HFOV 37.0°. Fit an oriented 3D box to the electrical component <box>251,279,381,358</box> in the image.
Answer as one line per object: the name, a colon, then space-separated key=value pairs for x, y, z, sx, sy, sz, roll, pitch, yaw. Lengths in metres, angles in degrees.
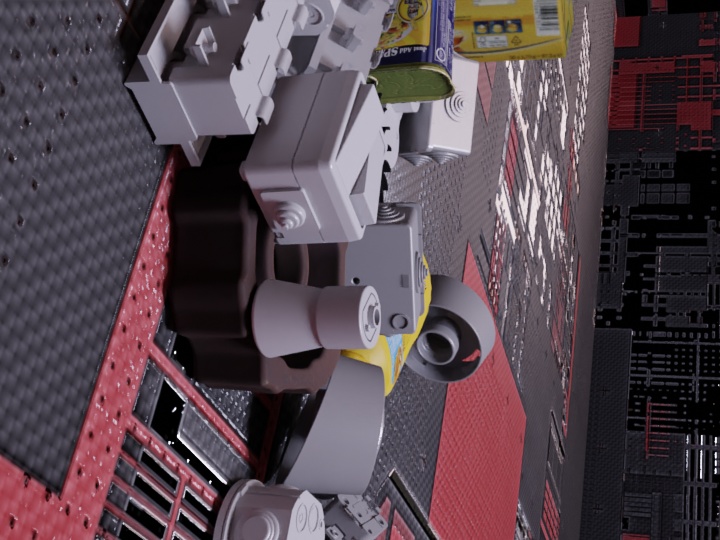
electrical component: x=-0.021 y=0.026 z=0.592 sx=0.044 sy=0.065 sz=0.044 roll=-1 pitch=90 yaw=-70

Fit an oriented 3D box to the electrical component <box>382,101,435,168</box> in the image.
electrical component: x=0.029 y=-0.150 z=0.901 sx=0.052 sy=0.074 sz=0.138 roll=51 pitch=43 yaw=-63

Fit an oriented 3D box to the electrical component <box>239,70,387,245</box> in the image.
electrical component: x=-0.022 y=-0.059 z=0.604 sx=0.061 sy=0.061 sz=0.096 roll=67 pitch=29 yaw=-44

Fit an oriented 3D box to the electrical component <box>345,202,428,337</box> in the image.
electrical component: x=0.000 y=0.000 z=0.780 sx=0.048 sy=0.100 sz=0.099 roll=-68 pitch=157 yaw=-68

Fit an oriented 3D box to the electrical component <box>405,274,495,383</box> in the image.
electrical component: x=0.081 y=0.058 z=1.041 sx=0.064 sy=0.099 sz=0.099 roll=-53 pitch=140 yaw=-52

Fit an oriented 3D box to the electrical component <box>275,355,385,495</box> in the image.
electrical component: x=-0.019 y=0.107 z=0.740 sx=0.099 sy=0.064 sz=0.099 roll=-170 pitch=-90 yaw=-82

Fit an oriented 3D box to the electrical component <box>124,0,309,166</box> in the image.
electrical component: x=-0.075 y=-0.129 z=0.600 sx=0.078 sy=0.063 sz=0.121 roll=70 pitch=27 yaw=-47

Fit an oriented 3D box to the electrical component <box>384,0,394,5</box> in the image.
electrical component: x=-0.006 y=-0.207 z=0.807 sx=0.048 sy=0.062 sz=0.048 roll=2 pitch=90 yaw=-76

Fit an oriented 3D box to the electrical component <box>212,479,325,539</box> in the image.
electrical component: x=-0.058 y=0.175 z=0.683 sx=0.080 sy=0.051 sz=0.080 roll=1 pitch=90 yaw=-72

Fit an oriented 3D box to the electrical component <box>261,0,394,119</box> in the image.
electrical component: x=-0.023 y=-0.148 z=0.739 sx=0.078 sy=0.063 sz=0.121 roll=-47 pitch=-159 yaw=49

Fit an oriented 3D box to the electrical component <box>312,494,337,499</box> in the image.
electrical component: x=-0.018 y=0.152 z=0.823 sx=0.078 sy=0.040 sz=0.040 roll=14 pitch=77 yaw=-72

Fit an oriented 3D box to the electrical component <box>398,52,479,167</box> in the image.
electrical component: x=0.061 y=-0.143 z=0.954 sx=0.048 sy=0.100 sz=0.099 roll=6 pitch=89 yaw=-29

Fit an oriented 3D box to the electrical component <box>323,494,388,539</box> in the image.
electrical component: x=-0.017 y=0.192 z=0.773 sx=0.042 sy=0.064 sz=0.081 roll=48 pitch=12 yaw=13

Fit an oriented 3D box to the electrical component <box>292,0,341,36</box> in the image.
electrical component: x=-0.043 y=-0.188 z=0.671 sx=0.080 sy=0.080 sz=0.051 roll=67 pitch=34 yaw=-51
